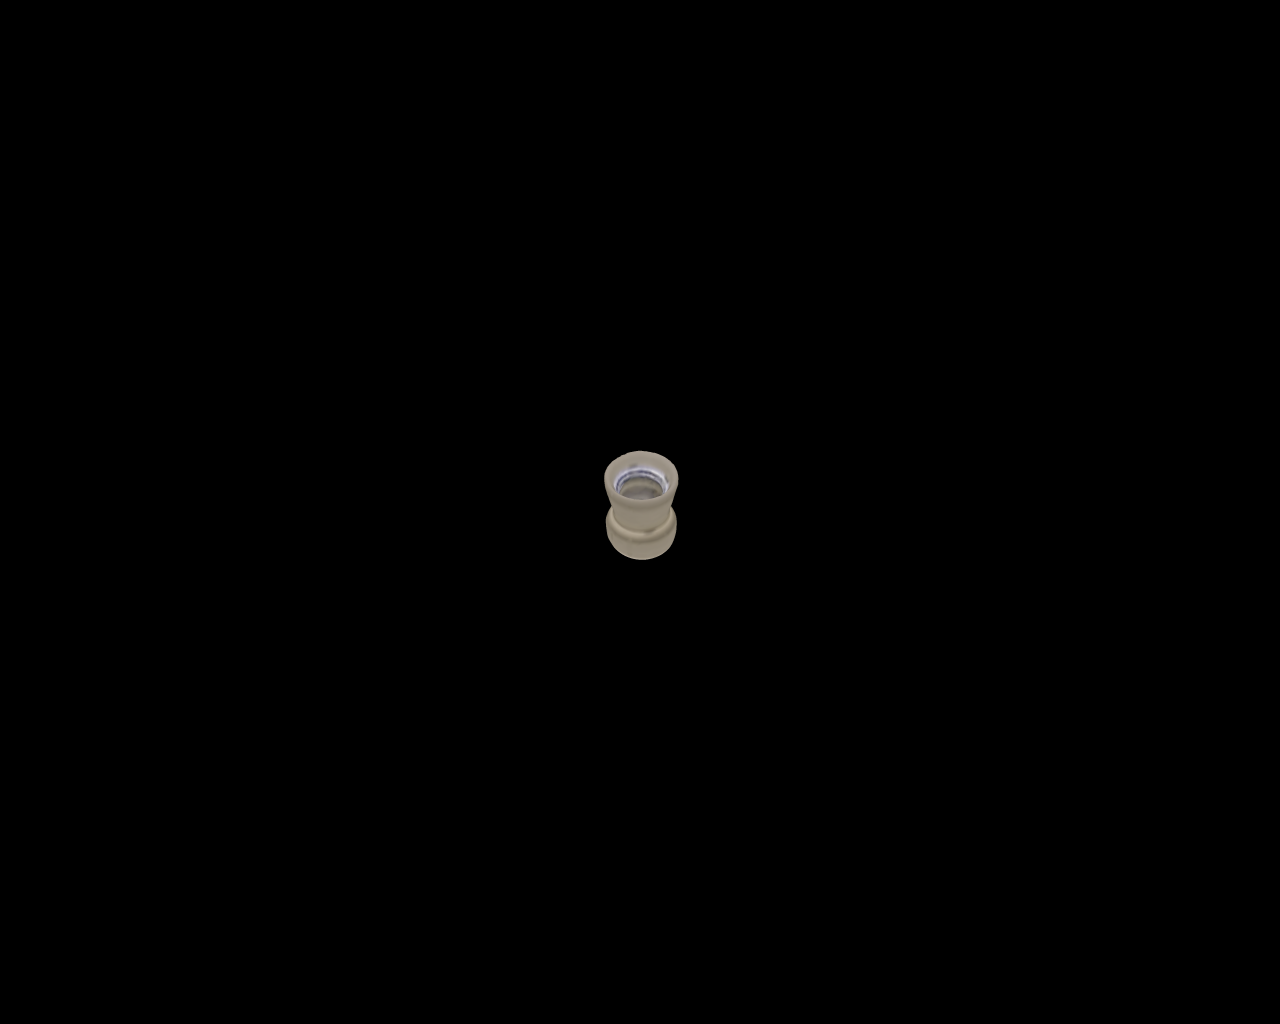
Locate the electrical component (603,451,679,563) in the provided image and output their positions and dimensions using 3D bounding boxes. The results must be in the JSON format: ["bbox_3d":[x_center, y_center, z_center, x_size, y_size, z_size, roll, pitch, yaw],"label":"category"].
[{"bbox_3d":[0.001,-0.003,0.650,0.045,0.045,0.055,0,-45,0],"label":"electrical component"}]
